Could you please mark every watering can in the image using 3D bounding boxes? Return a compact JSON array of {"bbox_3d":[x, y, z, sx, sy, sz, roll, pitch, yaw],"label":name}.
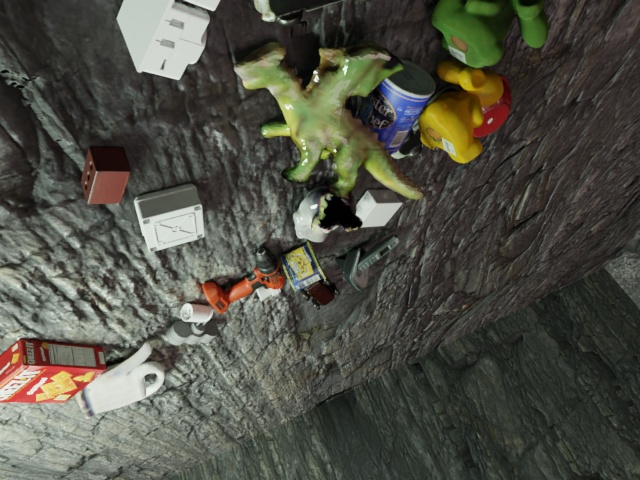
[{"bbox_3d":[-0.517,0.359,1.326,0.225,0.106,0.339,-15,150,-22],"label":"watering can"}]

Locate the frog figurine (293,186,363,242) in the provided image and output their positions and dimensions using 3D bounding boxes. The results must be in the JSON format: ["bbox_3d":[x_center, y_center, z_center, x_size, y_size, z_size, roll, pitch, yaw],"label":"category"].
[{"bbox_3d":[0.003,-0.057,1.141,0.138,0.122,0.159,-25,-172,-22],"label":"frog figurine"}]

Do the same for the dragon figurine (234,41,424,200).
[{"bbox_3d":[0.050,-0.200,0.836,0.409,0.125,0.237,12,133,-23],"label":"dragon figurine"}]
